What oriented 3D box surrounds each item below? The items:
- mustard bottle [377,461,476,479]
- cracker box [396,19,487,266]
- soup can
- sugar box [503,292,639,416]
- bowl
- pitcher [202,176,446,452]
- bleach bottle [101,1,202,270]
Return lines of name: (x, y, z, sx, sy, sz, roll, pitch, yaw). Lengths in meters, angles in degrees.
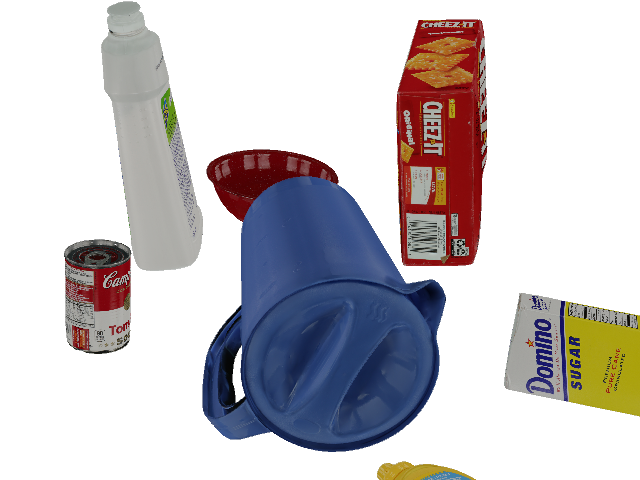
mustard bottle: (0.112, 0.242, 0.917, 0.096, 0.058, 0.192, -18, 27, -30)
cracker box: (0.116, -0.096, 0.982, 0.072, 0.164, 0.213, 1, 27, 11)
soup can: (-0.232, 0.059, 1.114, 0.068, 0.102, 0.068, 4, 22, -2)
sugar box: (0.272, 0.114, 1.031, 0.176, 0.093, 0.048, 9, 22, 9)
bowl: (-0.061, -0.058, 1.310, 0.162, 0.055, 0.162, 5, 26, -2)
pitcher: (-0.010, 0.046, 0.809, 0.149, 0.145, 0.243, 6, 22, -10)
bleach bottle: (-0.156, -0.098, 0.971, 0.068, 0.251, 0.102, -5, 36, -1)
